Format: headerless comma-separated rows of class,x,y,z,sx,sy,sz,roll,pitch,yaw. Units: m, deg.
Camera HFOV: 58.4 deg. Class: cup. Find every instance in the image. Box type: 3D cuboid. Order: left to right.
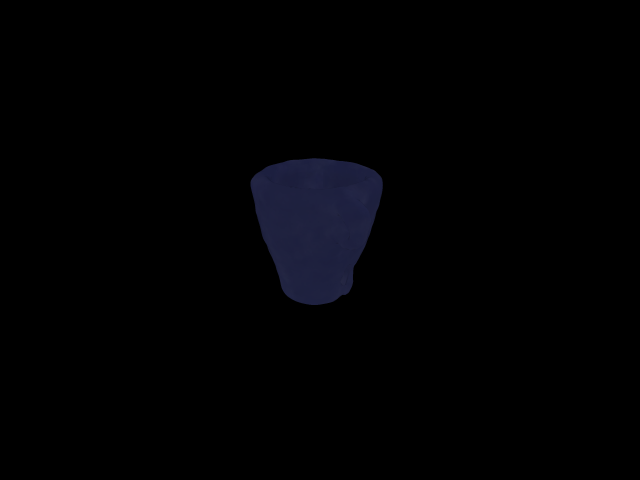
cup,0.004,0.001,0.400,0.092,0.095,0.117,-9,24,-21
